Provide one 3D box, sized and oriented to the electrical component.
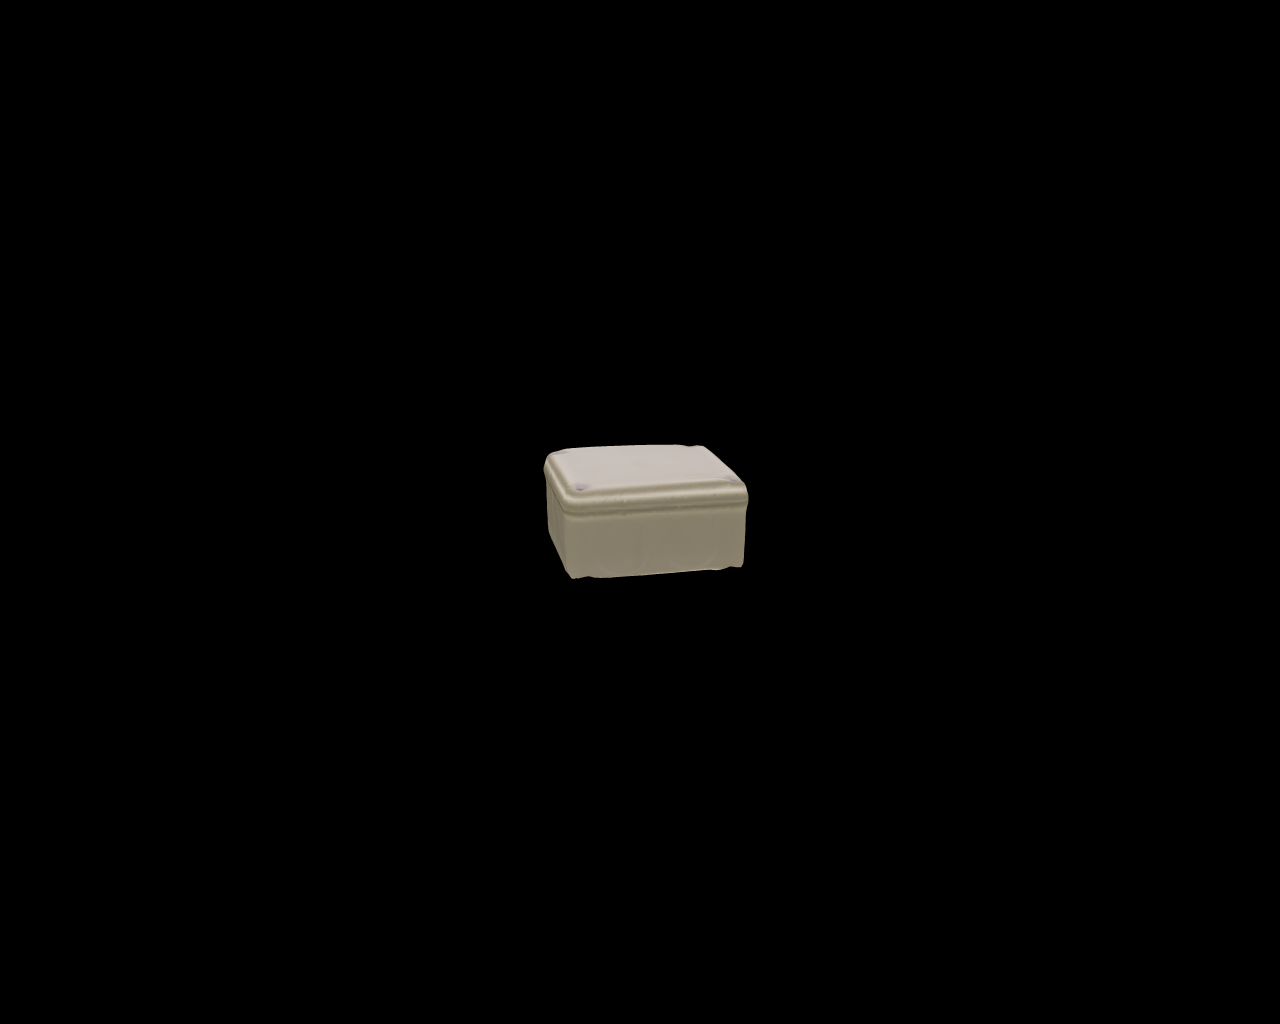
[{"bbox_3d":[0.001,-0.003,0.650,0.109,0.056,0.109,-3,16,-11],"label":"electrical component"}]
